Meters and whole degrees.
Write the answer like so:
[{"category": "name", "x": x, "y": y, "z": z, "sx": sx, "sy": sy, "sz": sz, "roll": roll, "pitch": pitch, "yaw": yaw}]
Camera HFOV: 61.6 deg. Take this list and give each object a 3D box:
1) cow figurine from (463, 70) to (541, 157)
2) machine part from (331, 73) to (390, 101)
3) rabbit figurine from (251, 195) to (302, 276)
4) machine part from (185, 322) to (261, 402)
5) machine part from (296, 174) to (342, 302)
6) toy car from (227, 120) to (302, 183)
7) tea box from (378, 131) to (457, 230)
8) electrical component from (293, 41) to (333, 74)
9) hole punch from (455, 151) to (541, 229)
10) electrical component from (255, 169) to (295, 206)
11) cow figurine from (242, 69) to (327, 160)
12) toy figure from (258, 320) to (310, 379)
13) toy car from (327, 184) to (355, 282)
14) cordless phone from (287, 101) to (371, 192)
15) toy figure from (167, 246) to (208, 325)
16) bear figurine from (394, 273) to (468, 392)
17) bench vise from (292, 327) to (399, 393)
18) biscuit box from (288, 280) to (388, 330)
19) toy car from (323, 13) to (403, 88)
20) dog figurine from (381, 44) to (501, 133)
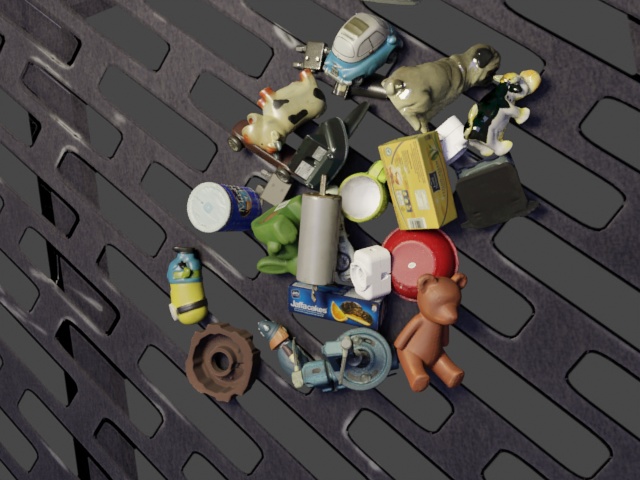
[{"category": "cow figurine", "x": 0.319, "y": -0.239, "z": 0.956, "sx": 0.098, "sy": 0.068, "sz": 0.167, "roll": 26, "pitch": 93, "yaw": -23}, {"category": "machine part", "x": 0.093, "y": -0.314, "z": 1.085, "sx": 0.139, "sy": 0.039, "sz": 0.084, "roll": 16, "pitch": 89, "yaw": 23}, {"category": "rabbit figurine", "x": -0.064, "y": 0.021, "z": 1.111, "sx": 0.159, "sy": 0.121, "sz": 0.170, "roll": -22, "pitch": 112, "yaw": 34}, {"category": "machine part", "x": -0.218, "y": 0.273, "z": 1.217, "sx": 0.180, "sy": 0.056, "sz": 0.179, "roll": 0, "pitch": 91, "yaw": 21}, {"category": "machine part", "x": -0.002, "y": -0.003, "z": 1.021, "sx": 0.079, "sy": 0.079, "sz": 0.243, "roll": 8, "pitch": 101, "yaw": 21}, {"category": "toy car", "x": -0.105, "y": -0.192, "z": 1.149, "sx": 0.202, "sy": 0.053, "sz": 0.089, "roll": 34, "pitch": 65, "yaw": 16}, {"category": "tea box", "x": 0.182, "y": -0.108, "z": 0.999, "sx": 0.098, "sy": 0.068, "sz": 0.169, "roll": 0, "pitch": 110, "yaw": 49}, {"category": "electrical component", "x": -0.010, "y": -0.383, "z": 1.131, "sx": 0.094, "sy": 0.021, "sz": 0.063, "roll": 12, "pitch": 96, "yaw": 20}, {"category": "hole punch", "x": 0.314, "y": -0.092, "z": 0.986, "sx": 0.142, "sy": 0.092, "sz": 0.115, "roll": -19, "pitch": 114, "yaw": 19}, {"category": "electrical component", "x": -0.093, "y": -0.099, "z": 1.162, "sx": 0.102, "sy": 0.045, "sz": 0.078, "roll": 25, "pitch": 92, "yaw": 19}, {"category": "cow figurine", "x": -0.072, "y": -0.249, "z": 1.093, "sx": 0.195, "sy": 0.085, "sz": 0.127, "roll": -32, "pitch": 84, "yaw": -18}, {"category": "toy figure", "x": -0.076, "y": 0.233, "z": 1.156, "sx": 0.154, "sy": 0.058, "sz": 0.064, "roll": 55, "pitch": 130, "yaw": 9}, {"category": "toy car", "x": 0.036, "y": -0.013, "z": 1.094, "sx": 0.056, "sy": 0.073, "sz": 0.201, "roll": -13, "pitch": 87, "yaw": -5}, {"category": "cordless phone", "x": 0.029, "y": -0.197, "z": 1.071, "sx": 0.089, "sy": 0.184, "sz": 0.146, "roll": 38, "pitch": 143, "yaw": -3}, {"category": "toy figure", "x": -0.304, "y": 0.105, "z": 1.234, "sx": 0.089, "sy": 0.082, "sz": 0.180, "roll": 0, "pitch": 89, "yaw": 24}, {"category": "bear figurine", "x": 0.218, "y": 0.163, "z": 0.989, "sx": 0.132, "sy": 0.120, "sz": 0.195, "roll": 58, "pitch": 136, "yaw": 49}, {"category": "bench vise", "x": 0.041, "y": 0.229, "z": 1.027, "sx": 0.224, "sy": 0.240, "sz": 0.129, "roll": -3, "pitch": 66, "yaw": 9}, {"category": "biscuit box", "x": 0.034, "y": 0.128, "z": 1.104, "sx": 0.203, "sy": 0.059, "sz": 0.062, "roll": 9, "pitch": 108, "yaw": 22}, {"category": "toy car", "x": 0.077, "y": -0.378, "z": 1.032, "sx": 0.162, "sy": 0.102, "sz": 0.109, "roll": -40, "pitch": 63, "yaw": -10}, {"category": "dog figurine", "x": 0.221, "y": -0.297, "z": 0.965, "sx": 0.190, "sy": 0.172, "sz": 0.121, "roll": -37, "pitch": 79, "yaw": 23}]
